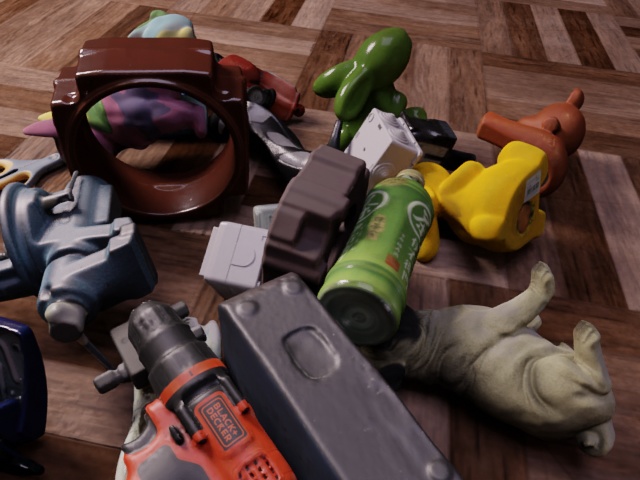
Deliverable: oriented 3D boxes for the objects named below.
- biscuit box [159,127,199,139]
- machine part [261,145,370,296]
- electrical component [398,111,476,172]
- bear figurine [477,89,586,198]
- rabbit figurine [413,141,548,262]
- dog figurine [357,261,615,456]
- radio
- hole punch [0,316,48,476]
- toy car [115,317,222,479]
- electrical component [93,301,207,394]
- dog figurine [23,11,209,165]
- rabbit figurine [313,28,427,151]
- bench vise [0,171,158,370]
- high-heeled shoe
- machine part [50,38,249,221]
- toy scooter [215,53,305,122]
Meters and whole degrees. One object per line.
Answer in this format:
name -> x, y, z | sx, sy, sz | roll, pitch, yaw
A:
biscuit box -> -0.272, -0.189, 0.783 | 0.203, 0.059, 0.063 | -1, 43, -7
machine part -> -0.001, -0.002, 0.531 | 0.056, 0.179, 0.179 | 19, 44, 10
electrical component -> 0.155, -0.126, 0.744 | 0.119, 0.074, 0.048 | 4, 42, -20
bear figurine -> 0.294, -0.140, 0.744 | 0.132, 0.120, 0.196 | 18, 42, 19
rabbit figurine -> 0.165, -0.041, 0.651 | 0.162, 0.121, 0.173 | -38, 43, -26
dog figurine -> 0.134, 0.123, 0.474 | 0.191, 0.121, 0.172 | -17, 42, -3
radio -> 0.005, 0.139, 0.403 | 0.073, 0.131, 0.230 | -24, 50, -25
hole punch -> -0.274, 0.114, 0.413 | 0.142, 0.115, 0.092 | 10, 49, 7
toy car -> -0.119, 0.143, 0.441 | 0.073, 0.056, 0.202 | -1, 43, -7
electrical component -> -0.145, 0.088, 0.447 | 0.094, 0.021, 0.063 | -27, 46, -24
dog figurine -> -0.255, -0.179, 0.676 | 0.219, 0.191, 0.109 | -9, 29, -11
rabbit figurine -> 0.070, -0.216, 0.765 | 0.159, 0.170, 0.121 | -18, 47, -24
bench vise -> -0.280, 0.028, 0.505 | 0.241, 0.128, 0.224 | -15, 50, -6
high-heeled shoe -> -0.071, -0.105, 0.728 | 0.249, 0.086, 0.145 | 8, 71, 28
machine part -> -0.182, -0.117, 0.611 | 0.201, 0.200, 0.087 | -2, 45, -8
toy scooter -> -0.094, -0.221, 0.808 | 0.135, 0.075, 0.184 | 29, 17, 7
